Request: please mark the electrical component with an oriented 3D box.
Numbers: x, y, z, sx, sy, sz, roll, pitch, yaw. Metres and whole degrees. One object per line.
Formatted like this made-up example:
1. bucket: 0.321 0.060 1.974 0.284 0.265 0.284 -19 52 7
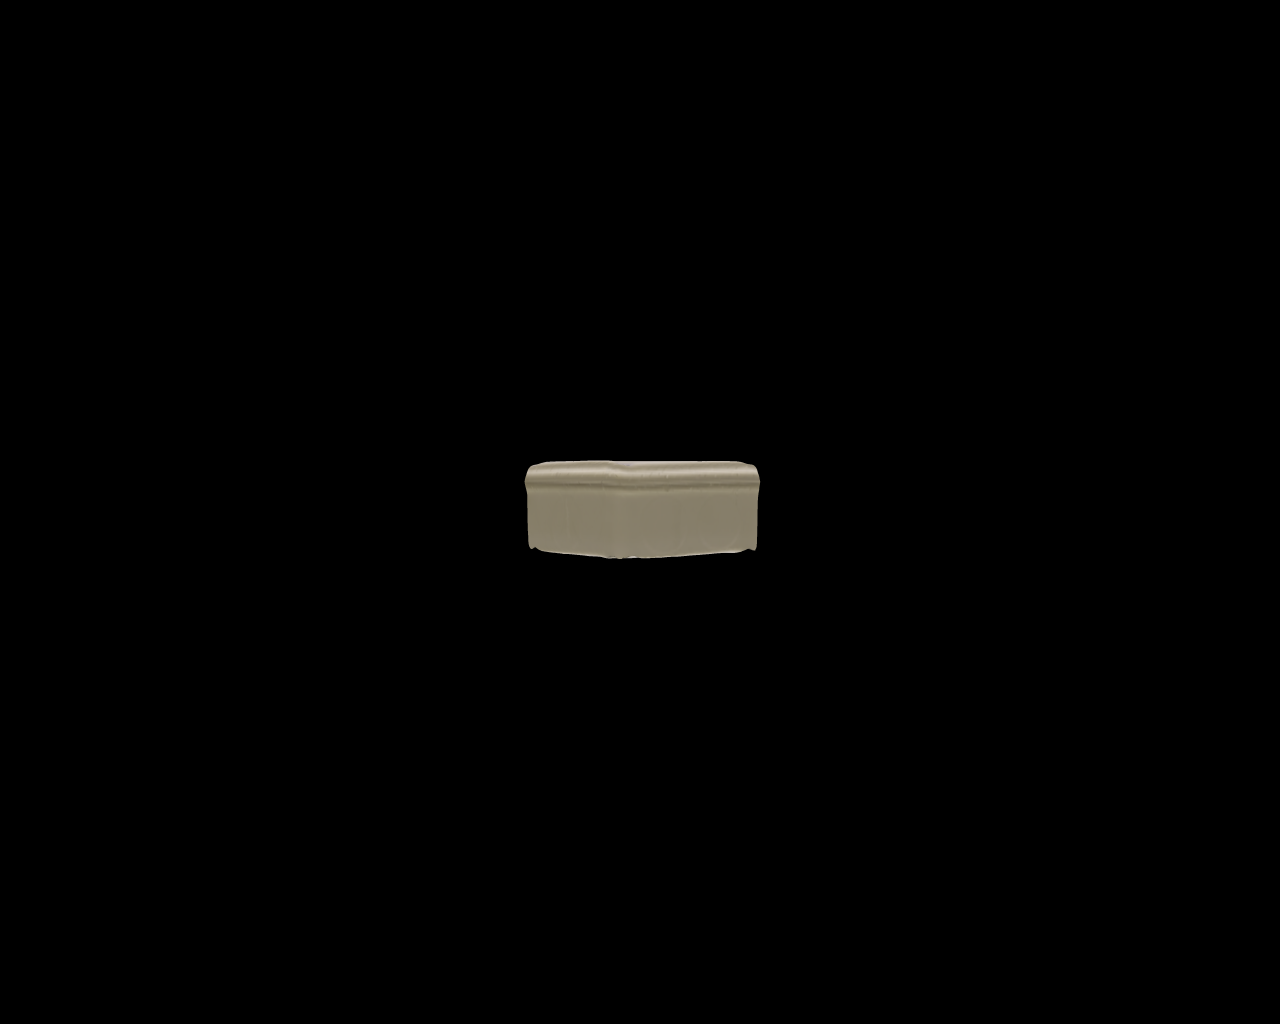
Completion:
1. electrical component: 0.001 -0.003 0.650 0.109 0.056 0.108 -2 3 -36
